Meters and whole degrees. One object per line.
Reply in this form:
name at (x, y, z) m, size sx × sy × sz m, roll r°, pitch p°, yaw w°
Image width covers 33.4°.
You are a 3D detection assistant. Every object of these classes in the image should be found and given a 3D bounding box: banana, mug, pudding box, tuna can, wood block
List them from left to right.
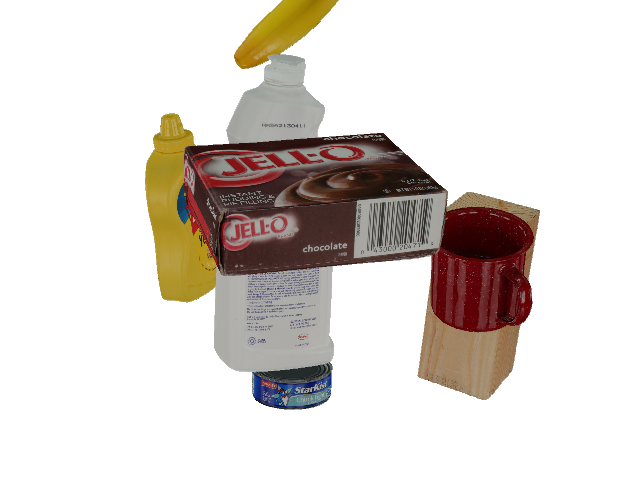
tuna can at (-0.030, 0.148, 1.129) m, size 0.086 × 0.034 × 0.086 m, roll 1°, pitch 14°, yaw 0°
pudding box at (-0.006, -0.021, 0.531) m, size 0.113 × 0.039 × 0.090 m, roll -4°, pitch 26°, yaw -17°
banana at (-0.010, -0.214, 0.926) m, size 0.070 × 0.037 × 0.197 m, roll -16°, pitch 34°, yaw 39°
wood block at (0.179, 0.062, 1.213) m, size 0.090 × 0.206 × 0.090 m, roll 17°, pitch 26°, yaw 25°
mug at (0.146, 0.033, 0.942) m, size 0.093 × 0.081 × 0.117 m, roll -19°, pitch 36°, yaw -26°

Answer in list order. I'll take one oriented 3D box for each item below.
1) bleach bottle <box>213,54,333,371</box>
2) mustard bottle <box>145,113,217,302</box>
bleach bottle at (-0.030, -0.022, 0.855) m, size 0.102 × 0.251 × 0.068 m, roll -3°, pitch 21°, yaw -24°
mustard bottle at (-0.144, -0.039, 1.116) m, size 0.058 × 0.191 × 0.096 m, roll 5°, pitch 26°, yaw 23°
